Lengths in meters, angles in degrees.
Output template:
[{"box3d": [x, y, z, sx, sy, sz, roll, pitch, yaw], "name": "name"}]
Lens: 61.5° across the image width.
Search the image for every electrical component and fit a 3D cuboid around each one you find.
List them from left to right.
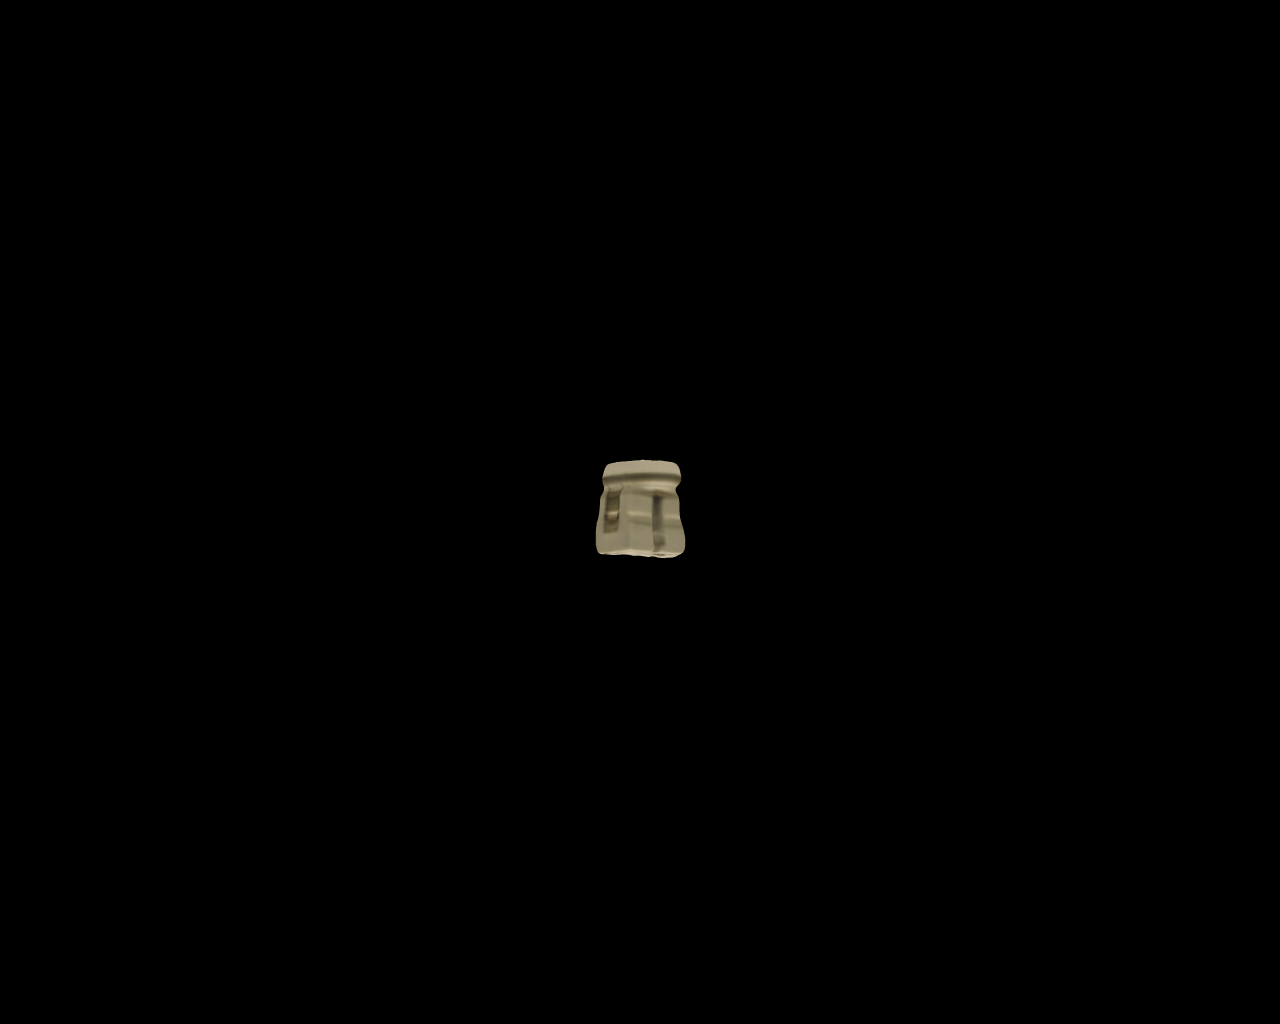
[{"box3d": [0.001, -0.003, 0.650, 0.066, 0.055, 0.048, 5, -8, -40], "name": "electrical component"}]
